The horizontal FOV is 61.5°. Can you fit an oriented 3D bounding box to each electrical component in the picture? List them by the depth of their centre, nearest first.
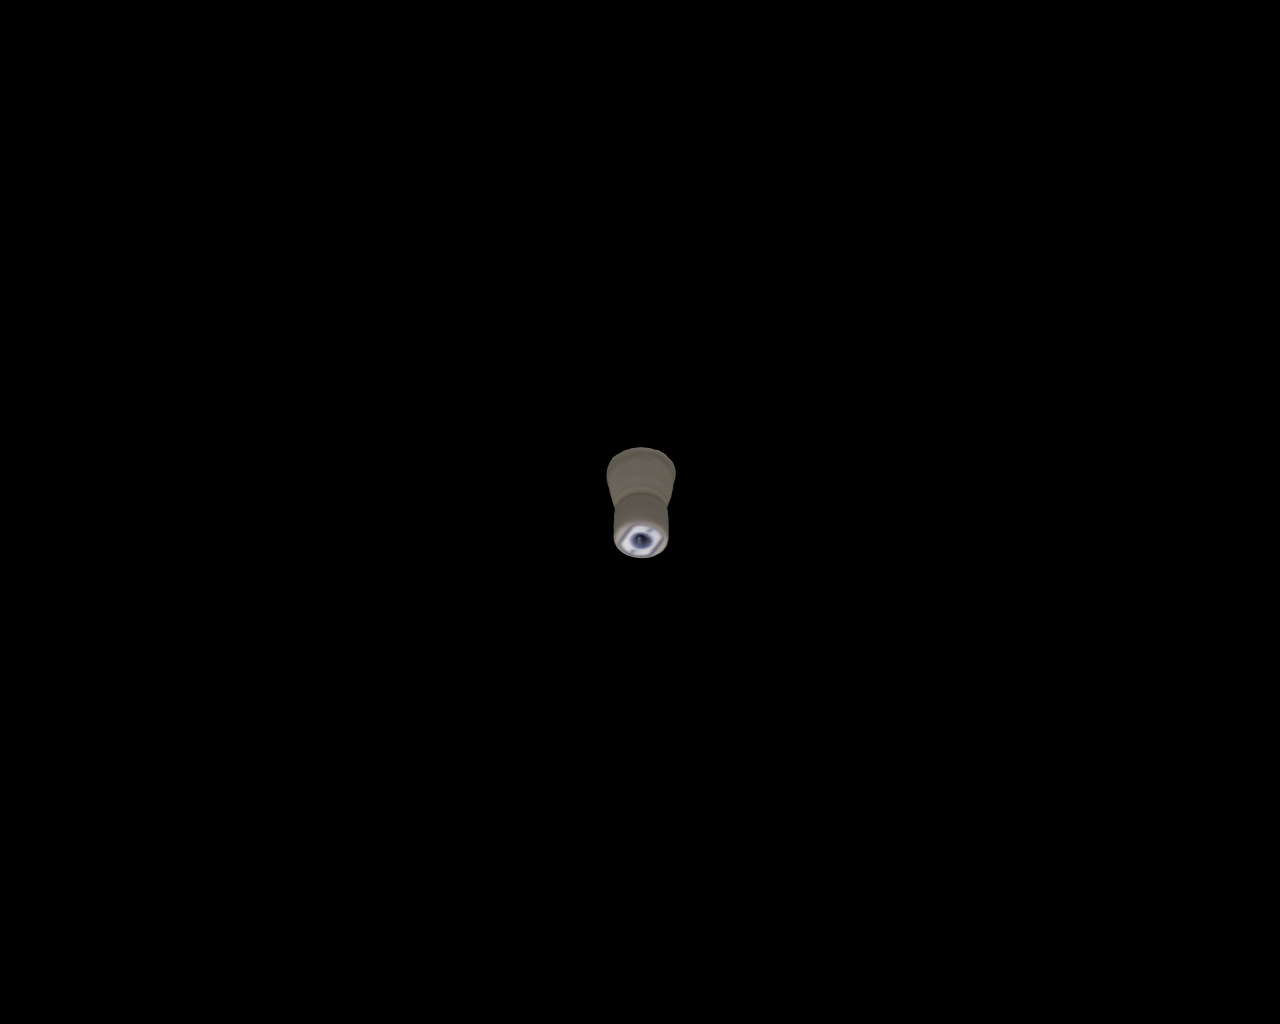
[{"bbox_3d":[0.001,-0.003,0.650,0.044,0.044,0.065,0,43,0],"label":"electrical component"}]
